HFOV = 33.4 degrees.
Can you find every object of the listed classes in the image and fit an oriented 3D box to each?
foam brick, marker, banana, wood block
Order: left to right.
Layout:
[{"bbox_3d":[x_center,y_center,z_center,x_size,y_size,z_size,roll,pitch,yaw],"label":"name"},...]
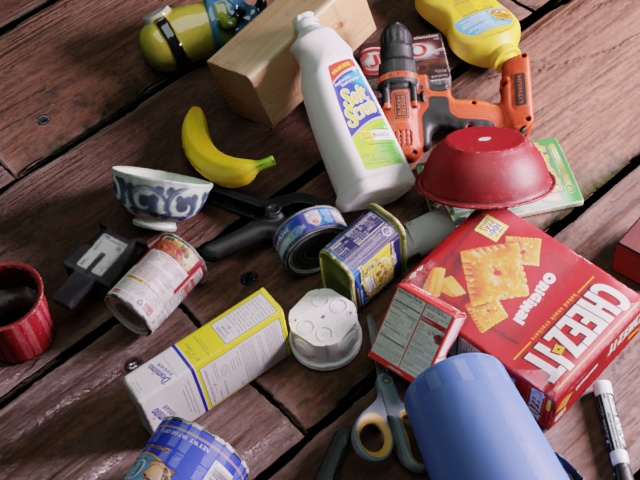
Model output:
[{"bbox_3d":[-0.130,-0.110,1.328,0.069,0.037,0.198,-34,43,-18],"label":"banana"},{"bbox_3d":[-0.034,-0.252,1.385,0.090,0.090,0.206,27,64,41],"label":"wood block"},{"bbox_3d":[0.296,0.197,1.072,0.020,0.020,0.121,-5,52,2],"label":"marker"},{"bbox_3d":[0.370,0.005,1.189,0.051,0.053,0.078,33,62,27],"label":"foam brick"}]

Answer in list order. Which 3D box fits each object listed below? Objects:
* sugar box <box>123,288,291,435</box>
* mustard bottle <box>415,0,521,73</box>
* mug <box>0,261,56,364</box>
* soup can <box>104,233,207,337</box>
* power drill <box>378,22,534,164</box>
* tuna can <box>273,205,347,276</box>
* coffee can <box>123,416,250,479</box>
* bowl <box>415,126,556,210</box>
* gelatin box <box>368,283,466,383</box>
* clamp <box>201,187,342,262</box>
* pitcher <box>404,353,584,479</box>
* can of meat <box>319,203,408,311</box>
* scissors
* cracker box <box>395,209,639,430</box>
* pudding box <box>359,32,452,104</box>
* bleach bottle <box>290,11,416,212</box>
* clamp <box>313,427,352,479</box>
[{"bbox_3d":[-0.116,0.132,1.120,0.176,0.093,0.048,-30,55,-17],"label":"sugar box"},{"bbox_3d":[0.211,-0.283,1.422,0.096,0.058,0.192,-20,53,-17],"label":"mustard bottle"},{"bbox_3d":[-0.355,0.087,1.187,0.117,0.081,0.093,-14,53,-5],"label":"mug"},{"bbox_3d":[-0.185,0.051,1.206,0.069,0.068,0.102,28,61,24],"label":"soup can"},{"bbox_3d":[0.166,-0.187,1.325,0.187,0.057,0.184,-3,78,5],"label":"power drill"},{"bbox_3d":[-0.008,0.001,1.213,0.086,0.086,0.034,-21,56,-10],"label":"tuna can"},{"bbox_3d":[-0.147,0.256,1.023,0.103,0.103,0.140,21,58,21],"label":"coffee can"},{"bbox_3d":[0.188,-0.090,1.219,0.162,0.055,0.162,-3,24,1],"label":"bowl"},{"bbox_3d":[0.100,0.099,1.106,0.073,0.030,0.089,29,104,29],"label":"gelatin box"},{"bbox_3d":[-0.061,-0.017,1.260,0.171,0.039,0.120,1,49,10],"label":"clamp"},{"bbox_3d":[0.176,0.230,1.002,0.145,0.149,0.243,-26,50,5],"label":"pitcher"},{"bbox_3d":[0.047,0.023,1.181,0.083,0.102,0.057,-41,60,-20],"label":"can of meat"},{"bbox_3d":[0.054,0.158,1.113,0.096,0.016,0.202,-4,48,-29],"label":"scissors"},{"bbox_3d":[0.211,0.072,1.143,0.214,0.072,0.164,36,64,28],"label":"cracker box"},{"bbox_3d":[0.111,-0.224,1.400,0.113,0.039,0.090,-7,52,1],"label":"pudding box"},{"bbox_3d":[0.022,-0.160,1.277,0.102,0.068,0.251,-12,72,-40],"label":"bleach bottle"},{"bbox_3d":[0.003,0.291,1.021,0.209,0.036,0.165,-34,56,-23],"label":"clamp"}]
